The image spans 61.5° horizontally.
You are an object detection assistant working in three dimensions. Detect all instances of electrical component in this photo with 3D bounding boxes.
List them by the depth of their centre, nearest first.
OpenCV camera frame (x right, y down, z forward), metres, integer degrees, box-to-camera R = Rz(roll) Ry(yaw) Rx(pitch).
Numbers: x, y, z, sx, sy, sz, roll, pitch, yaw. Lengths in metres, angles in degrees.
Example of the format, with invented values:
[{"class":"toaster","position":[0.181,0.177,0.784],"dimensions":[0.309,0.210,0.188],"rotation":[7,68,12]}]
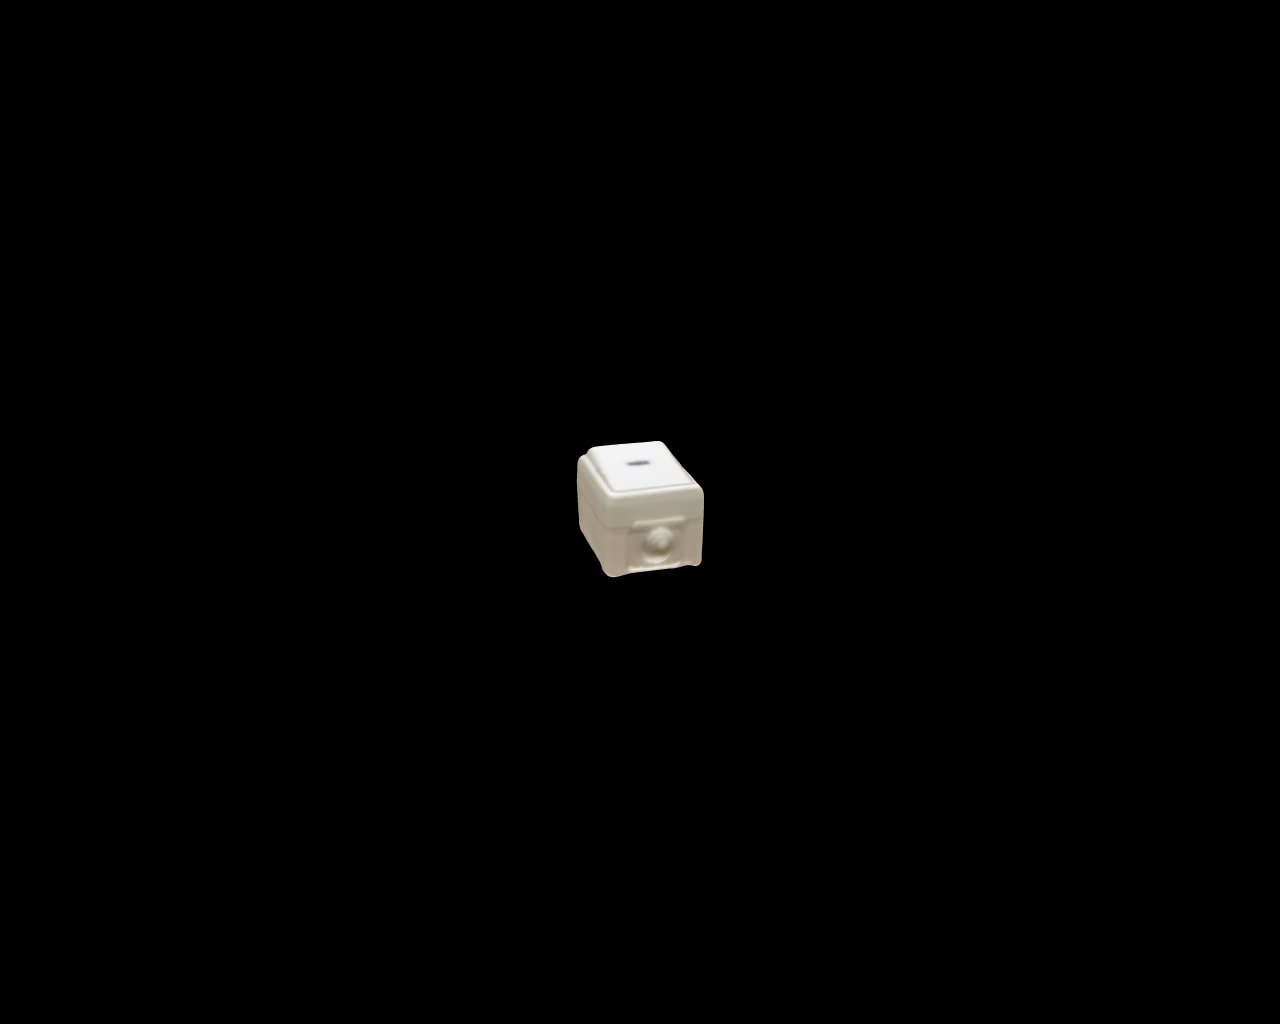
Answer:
[{"class":"electrical component","position":[0.001,-0.003,0.650],"dimensions":[0.062,0.061,0.096],"rotation":[-6,23,-14]}]
